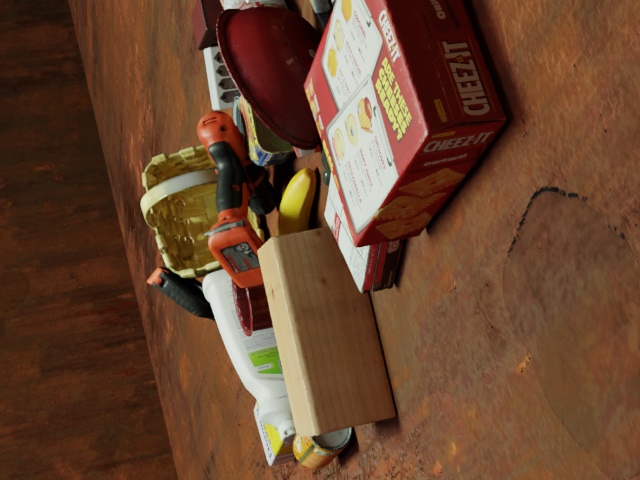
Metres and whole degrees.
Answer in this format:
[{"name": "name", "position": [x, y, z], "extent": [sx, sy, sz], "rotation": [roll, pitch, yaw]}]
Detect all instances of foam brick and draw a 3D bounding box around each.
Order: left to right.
[{"name": "foam brick", "position": [-0.138, -0.292, 1.426], "extent": [0.078, 0.053, 0.051], "rotation": [142, 117, -72]}]

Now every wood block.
[{"name": "wood block", "position": [0.004, 0.096, 1.123], "extent": [0.091, 0.090, 0.206], "rotation": [142, 116, -73]}]

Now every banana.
[{"name": "banana", "position": [-0.022, 0.001, 1.254], "extent": [0.070, 0.037, 0.198], "rotation": [17, 124, 38]}]

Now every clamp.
[{"name": "clamp", "position": [-0.159, 0.094, 1.542], "extent": [0.036, 0.209, 0.165], "rotation": [-51, 50, 8]}]

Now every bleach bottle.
[{"name": "bleach bottle", "position": [-0.077, 0.151, 1.406], "extent": [0.068, 0.102, 0.251], "rotation": [89, 164, -57]}]

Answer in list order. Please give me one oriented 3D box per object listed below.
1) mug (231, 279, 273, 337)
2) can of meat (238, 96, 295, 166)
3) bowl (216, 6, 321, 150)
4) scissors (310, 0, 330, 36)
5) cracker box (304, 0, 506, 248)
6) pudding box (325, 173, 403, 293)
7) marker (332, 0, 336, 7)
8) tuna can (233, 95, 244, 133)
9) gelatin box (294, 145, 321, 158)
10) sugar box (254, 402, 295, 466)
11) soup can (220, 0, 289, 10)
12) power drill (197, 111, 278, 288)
[{"name": "mug", "position": [-0.064, 0.061, 1.343], "extent": [0.117, 0.081, 0.093], "rotation": [-120, 25, -48]}, {"name": "can of meat", "position": [-0.059, -0.142, 1.248], "extent": [0.084, 0.057, 0.102], "rotation": [143, 116, -75]}, {"name": "bowl", "position": [-0.028, -0.170, 1.041], "extent": [0.055, 0.161, 0.162], "rotation": [-30, 63, 25]}, {"name": "scissors", "position": [-0.009, -0.255, 1.075], "extent": [0.202, 0.016, 0.096], "rotation": [-105, -3, -61]}, {"name": "cracker box", "position": [0.059, -0.110, 0.843], "extent": [0.214, 0.072, 0.164], "rotation": [120, 137, -64]}, {"name": "pudding box", "position": [0.042, -0.020, 1.016], "extent": [0.090, 0.039, 0.113], "rotation": [99, 153, -47]}, {"name": "marker", "position": [0.026, -0.198, 0.991], "extent": [0.020, 0.020, 0.121], "rotation": [127, 130, -69]}, {"name": "tuna can", "position": [-0.086, -0.147, 1.374], "extent": [0.086, 0.033, 0.086], "rotation": [169, 90, -74]}, {"name": "gelatin box", "position": [-0.028, -0.145, 1.157], "extent": [0.073, 0.030, 0.089], "rotation": [79, 172, -63]}, {"name": "sugar box", "position": [-0.055, 0.250, 1.497], "extent": [0.176, 0.048, 0.093], "rotation": [113, 143, -61]}, {"name": "soup can", "position": [-0.070, -0.254, 1.196], "extent": [0.068, 0.068, 0.102], "rotation": [99, 155, -49]}, {"name": "power drill", "position": [-0.093, -0.038, 1.290], "extent": [0.184, 0.057, 0.187], "rotation": [56, -161, -49]}]
